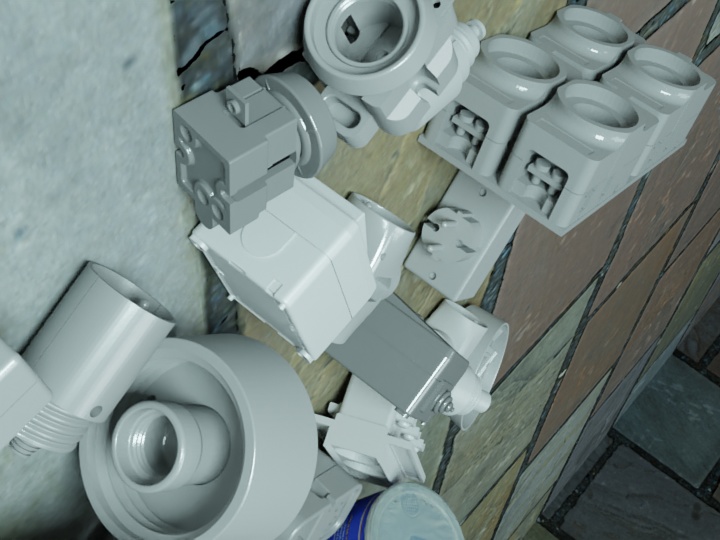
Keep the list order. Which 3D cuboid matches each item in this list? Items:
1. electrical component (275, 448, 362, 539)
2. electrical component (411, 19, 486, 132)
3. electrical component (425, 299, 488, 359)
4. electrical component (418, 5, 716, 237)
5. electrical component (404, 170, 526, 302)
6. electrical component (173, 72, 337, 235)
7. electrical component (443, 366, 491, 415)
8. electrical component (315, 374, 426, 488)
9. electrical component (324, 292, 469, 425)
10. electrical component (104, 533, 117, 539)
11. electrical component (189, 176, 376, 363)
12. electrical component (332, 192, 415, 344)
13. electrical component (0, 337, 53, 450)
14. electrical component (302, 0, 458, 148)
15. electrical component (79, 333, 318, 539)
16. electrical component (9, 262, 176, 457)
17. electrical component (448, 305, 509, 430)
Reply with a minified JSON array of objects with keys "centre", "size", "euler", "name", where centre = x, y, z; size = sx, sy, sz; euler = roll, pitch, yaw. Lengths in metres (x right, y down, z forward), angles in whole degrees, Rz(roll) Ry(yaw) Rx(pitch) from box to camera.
[{"centre":[-0.051,0.167,0.769],"size":[0.095,0.059,0.053],"euler":[-19,141,-57],"name":"electrical component"},{"centre":[0.036,-0.103,0.547],"size":[0.078,0.040,0.040],"euler":[-43,157,-28],"name":"electrical component"},{"centre":[0.060,0.066,0.870],"size":[0.077,0.044,0.079],"euler":[-57,160,9],"name":"electrical component"},{"centre":[0.138,-0.104,0.676],"size":[0.186,0.105,0.060],"euler":[-32,151,-46],"name":"electrical component"},{"centre":[0.067,-0.024,0.735],"size":[0.083,0.047,0.076],"euler":[-60,159,18],"name":"electrical component"},{"centre":[-0.044,-0.053,0.448],"size":[0.055,0.048,0.066],"euler":[-33,153,-27],"name":"electrical component"},{"centre":[0.074,0.092,0.830],"size":[0.062,0.043,0.043],"euler":[27,101,-31],"name":"electrical component"},{"centre":[0.012,0.127,0.835],"size":[0.121,0.079,0.063],"euler":[71,36,-66],"name":"electrical component"},{"centre":[0.030,0.057,0.713],"size":[0.061,0.096,0.062],"euler":[-54,160,-1],"name":"electrical component"},{"centre":[-0.138,0.173,0.616],"size":[0.065,0.044,0.044],"euler":[-57,160,-4],"name":"electrical component"},{"centre":[-0.031,-0.003,0.530],"size":[0.061,0.062,0.096],"euler":[-49,160,-13],"name":"electrical component"},{"centre":[0.000,0.000,0.632],"size":[0.077,0.043,0.079],"euler":[-57,160,10],"name":"electrical component"},{"centre":[-0.151,0.038,0.354],"size":[0.065,0.047,0.076],"euler":[-47,159,-18],"name":"electrical component"},{"centre":[0.008,-0.097,0.471],"size":[0.078,0.058,0.057],"euler":[-53,163,-1],"name":"electrical component"},{"centre":[-0.081,0.081,0.501],"size":[0.108,0.108,0.060],"euler":[-57,154,9],"name":"electrical component"},{"centre":[-0.117,0.042,0.442],"size":[0.081,0.043,0.043],"euler":[-54,160,1],"name":"electrical component"},{"centre":[0.096,0.083,0.949],"size":[0.099,0.064,0.099],"euler":[-45,158,-23],"name":"electrical component"}]
